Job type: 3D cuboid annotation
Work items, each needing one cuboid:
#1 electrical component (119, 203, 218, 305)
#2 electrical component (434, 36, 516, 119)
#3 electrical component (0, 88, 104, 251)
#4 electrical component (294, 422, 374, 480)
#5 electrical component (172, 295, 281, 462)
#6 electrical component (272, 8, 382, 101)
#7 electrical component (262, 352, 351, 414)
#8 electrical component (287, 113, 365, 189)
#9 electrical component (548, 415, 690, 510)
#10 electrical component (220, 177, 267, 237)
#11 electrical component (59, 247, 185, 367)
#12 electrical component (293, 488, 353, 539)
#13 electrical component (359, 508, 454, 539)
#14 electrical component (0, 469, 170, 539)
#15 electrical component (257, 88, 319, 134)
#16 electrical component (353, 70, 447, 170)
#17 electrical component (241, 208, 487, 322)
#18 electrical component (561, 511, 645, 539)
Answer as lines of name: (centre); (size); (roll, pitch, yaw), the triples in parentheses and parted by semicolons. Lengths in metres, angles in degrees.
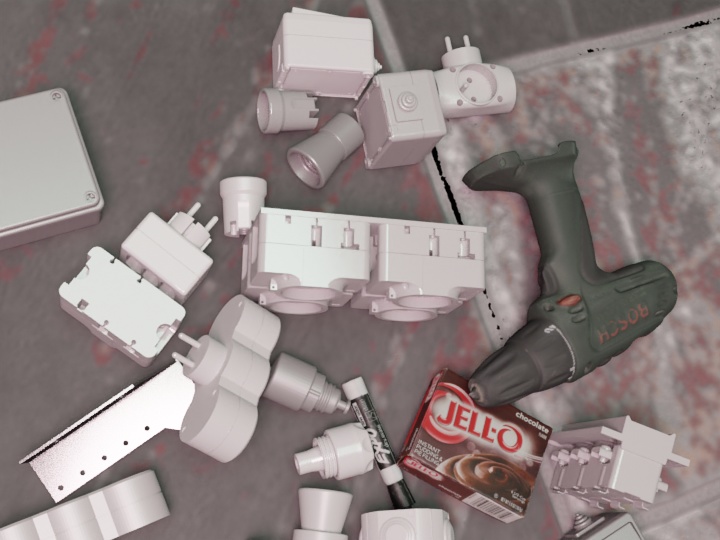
electrical component: (-0.150, -0.022, 0.896); (0.066, 0.047, 0.076); (39, 70, -3)
electrical component: (0.098, -0.182, 1.004); (0.077, 0.044, 0.079); (-8, 78, -17)
electrical component: (-0.276, -0.080, 0.873); (0.109, 0.056, 0.108); (-18, 81, -18)
electrical component: (-0.022, 0.152, 0.887); (0.062, 0.043, 0.043); (-13, 80, -16)
electrical component: (-0.115, 0.076, 0.850); (0.074, 0.052, 0.138); (34, 46, -24)
electrical component: (-0.027, -0.194, 0.964); (0.096, 0.062, 0.061); (1, 76, -15)
electrical component: (-0.045, 0.099, 0.896); (0.078, 0.040, 0.040); (25, 71, -7)
electrical component: (-0.028, -0.109, 0.955); (0.044, 0.044, 0.065); (46, 65, 0)
electrical component: (0.208, 0.163, 0.903); (0.079, 0.121, 0.063); (22, 74, -8)
electrical component: (-0.100, -0.053, 0.922); (0.040, 0.040, 0.046); (0, 82, -15)
electrical component: (-0.192, 0.032, 0.866); (0.089, 0.056, 0.050); (36, 70, -3)
electrical component: (-0.031, 0.207, 0.870); (0.045, 0.045, 0.055); (10, 74, -12)
electrical component: (0.038, 0.222, 0.866); (0.080, 0.080, 0.051); (3, 70, -14)
electrical component: (-0.210, 0.212, 0.817); (0.138, 0.052, 0.073); (-20, 82, -19)
electrical component: (-0.064, -0.141, 0.954); (0.046, 0.040, 0.040); (-4, 77, -22)
electrical component: (0.040, -0.134, 0.948); (0.061, 0.096, 0.061); (-9, 79, -17)
electrical component: (0.000, 0.000, 0.899); (0.186, 0.105, 0.060); (4, 75, -13)
electrical component: (0.213, 0.249, 0.914); (0.062, 0.061, 0.096); (-27, 84, -19)
